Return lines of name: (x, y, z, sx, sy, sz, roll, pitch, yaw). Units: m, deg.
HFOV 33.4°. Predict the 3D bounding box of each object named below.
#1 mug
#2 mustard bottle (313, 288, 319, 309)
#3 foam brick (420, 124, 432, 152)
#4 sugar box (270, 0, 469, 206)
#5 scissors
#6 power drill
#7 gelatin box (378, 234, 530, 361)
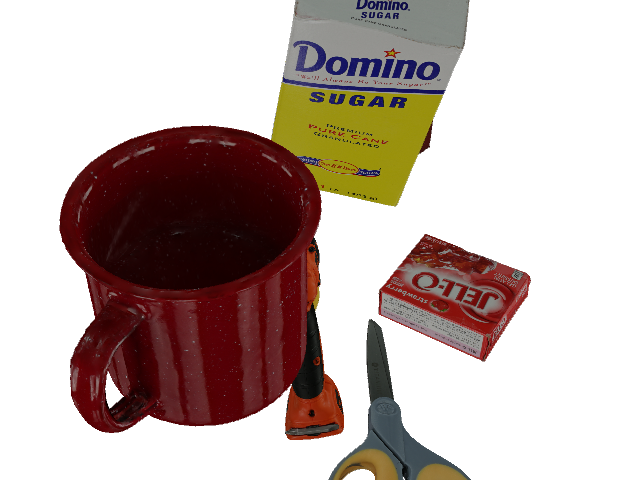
mug: (-0.051, 0.024, 0.399, 0.093, 0.081, 0.117, 19, 47, 19)
mustard bottle: (-0.050, 0.081, 1.355, 0.096, 0.192, 0.058, -1, 20, -8)
foam brick: (0.062, -0.114, 0.991, 0.078, 0.051, 0.053, 11, 17, 17)
sugar box: (0.022, -0.086, 0.635, 0.093, 0.048, 0.176, 11, -25, -2)
scissors: (0.055, 0.112, 0.621, 0.096, 0.016, 0.201, 13, 31, 8)
power drill: (-0.019, 0.082, 1.031, 0.057, 0.187, 0.184, -9, 17, 3)
gelatin box: (0.098, 0.039, 0.780, 0.089, 0.030, 0.073, 23, 47, 23)
